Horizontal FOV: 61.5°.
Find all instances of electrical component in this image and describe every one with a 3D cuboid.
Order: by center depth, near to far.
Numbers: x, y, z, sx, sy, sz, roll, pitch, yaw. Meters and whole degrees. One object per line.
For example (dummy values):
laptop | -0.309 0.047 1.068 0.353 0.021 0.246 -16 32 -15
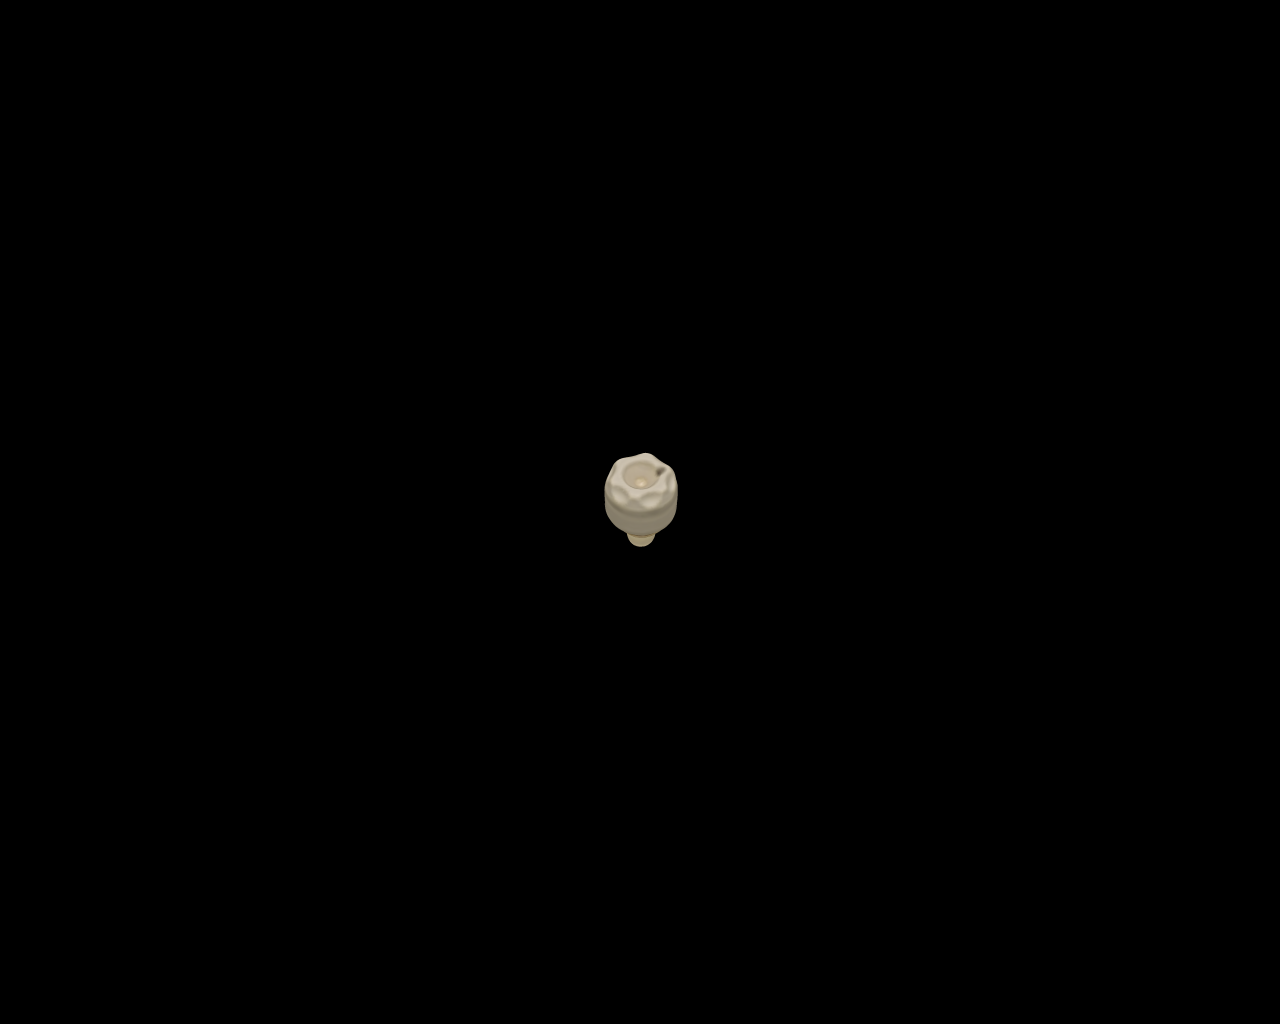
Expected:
electrical component | 0.001 -0.003 0.650 0.043 0.043 0.062 0 -41 0
